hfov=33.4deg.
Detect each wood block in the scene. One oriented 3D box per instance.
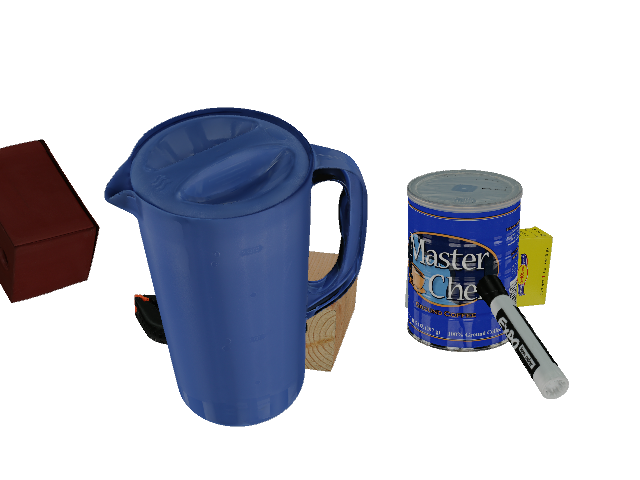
[{"bbox_3d":[-0.008,0.093,1.476,0.091,0.090,0.206,6,20,8],"label":"wood block"}]

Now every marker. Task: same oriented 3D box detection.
[{"bbox_3d":[0.134,0.061,0.725,0.020,0.020,0.121,0,33,-17],"label":"marker"}]

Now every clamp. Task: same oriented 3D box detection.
[{"bbox_3d":[-0.142,0.107,1.252,0.210,0.036,0.164,13,25,23],"label":"clamp"}]

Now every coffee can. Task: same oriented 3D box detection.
[{"bbox_3d":[0.130,0.017,0.977,0.103,0.140,0.103,-2,21,0],"label":"coffee can"}]

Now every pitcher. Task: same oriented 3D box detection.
[{"bbox_3d":[-0.058,0.028,0.827,0.149,0.243,0.144,23,47,26],"label":"pitcher"}]

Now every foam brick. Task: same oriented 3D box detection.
[{"bbox_3d":[-0.174,-0.012,0.635,0.051,0.078,0.053,-19,-33,-33],"label":"foam brick"}]

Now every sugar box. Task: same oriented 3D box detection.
[{"bbox_3d":[0.192,0.038,1.295,0.176,0.093,0.048,-6,20,-22],"label":"sugar box"}]
